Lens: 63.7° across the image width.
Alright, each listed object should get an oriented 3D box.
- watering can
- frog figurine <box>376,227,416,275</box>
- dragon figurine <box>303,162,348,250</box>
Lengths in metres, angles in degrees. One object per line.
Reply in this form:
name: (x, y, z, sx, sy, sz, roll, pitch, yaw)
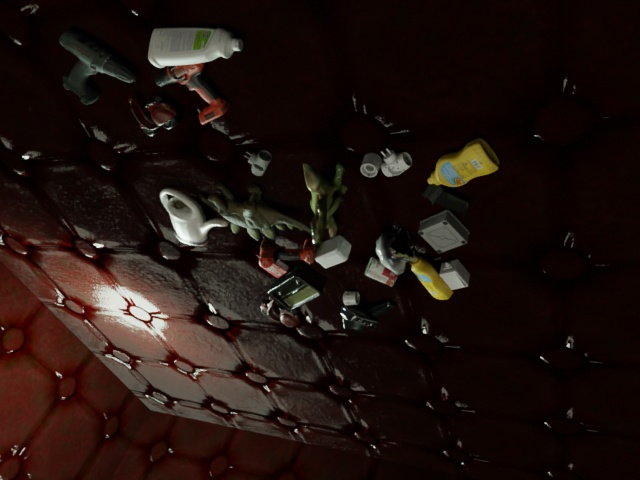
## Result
watering can: (-0.444, -0.064, 1.838, 0.350, 0.106, 0.219, 28, 144, 27)
frog figurine: (0.226, 0.049, 1.652, 0.138, 0.124, 0.156, 57, 150, 12)
dragon figurine: (0.005, -0.077, 1.527, 0.122, 0.249, 0.400, 4, 134, 15)
